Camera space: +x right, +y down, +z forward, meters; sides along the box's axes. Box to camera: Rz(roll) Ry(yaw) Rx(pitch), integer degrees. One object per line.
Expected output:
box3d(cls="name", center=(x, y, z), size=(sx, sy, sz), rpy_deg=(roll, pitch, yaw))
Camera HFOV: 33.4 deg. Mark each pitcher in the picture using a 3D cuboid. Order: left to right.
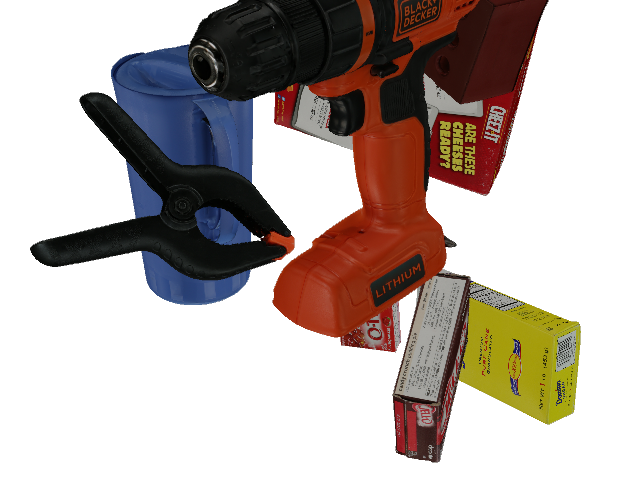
box3d(cls="pitcher", center=(-0.122, -0.057, 1.035), size=(0.145, 0.243, 0.149), rpy_deg=(8, 32, 15))

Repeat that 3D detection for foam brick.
box3d(cls="foam brick", center=(0.103, -0.137, 0.692), size=(0.051, 0.078, 0.053), rpy_deg=(-20, 52, -32))

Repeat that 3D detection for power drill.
box3d(cls="power drill", center=(0.013, -0.048, 0.531), size=(0.057, 0.188, 0.184), rpy_deg=(27, 41, 35))

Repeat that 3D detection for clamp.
box3d(cls="clamp", center=(-0.100, -0.030, 0.716), size=(0.171, 0.120, 0.039), rpy_deg=(10, -8, -19))

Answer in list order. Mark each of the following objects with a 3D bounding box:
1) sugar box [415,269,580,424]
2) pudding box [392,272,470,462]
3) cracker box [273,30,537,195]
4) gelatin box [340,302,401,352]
box3d(cls="sugar box", center=(0.164, 0.098, 1.022), size=(0.048, 0.093, 0.176), rpy_deg=(-15, 24, -39))
box3d(cls="pudding box", center=(0.083, 0.092, 0.786), size=(0.039, 0.113, 0.090), rpy_deg=(9, -36, 11))
box3d(cls="cracker box", center=(0.069, -0.149, 0.939), size=(0.214, 0.164, 0.072), rpy_deg=(19, 49, 13))
box3d(cls="gelatin box", center=(0.060, 0.092, 1.327), size=(0.073, 0.089, 0.030), rpy_deg=(5, 28, 21))
